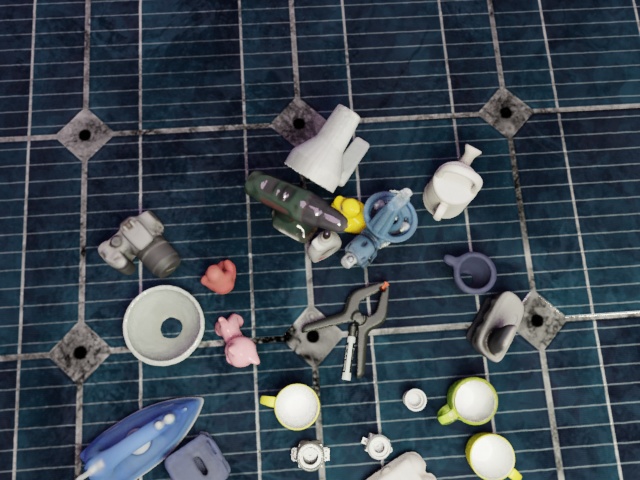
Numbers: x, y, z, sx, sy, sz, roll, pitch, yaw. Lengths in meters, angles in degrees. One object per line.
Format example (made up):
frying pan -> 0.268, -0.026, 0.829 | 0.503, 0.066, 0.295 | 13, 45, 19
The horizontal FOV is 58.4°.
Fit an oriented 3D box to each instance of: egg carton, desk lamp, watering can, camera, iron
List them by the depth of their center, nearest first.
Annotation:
iron -> -0.351, 0.391, 1.127 | 0.258, 0.141, 0.118 | -35, 80, -9
egg carton -> 0.159, 0.504, 1.154 | 0.150, 0.069, 0.107 | -34, 80, -9
camera -> -0.379, 0.025, 1.229 | 0.143, 0.101, 0.136 | -43, 82, -10
desk lamp -> 0.021, -0.189, 1.232 | 0.118, 0.213, 0.203 | 32, 78, 6
watering can -> 0.291, -0.126, 1.236 | 0.101, 0.194, 0.173 | 6, 77, 0

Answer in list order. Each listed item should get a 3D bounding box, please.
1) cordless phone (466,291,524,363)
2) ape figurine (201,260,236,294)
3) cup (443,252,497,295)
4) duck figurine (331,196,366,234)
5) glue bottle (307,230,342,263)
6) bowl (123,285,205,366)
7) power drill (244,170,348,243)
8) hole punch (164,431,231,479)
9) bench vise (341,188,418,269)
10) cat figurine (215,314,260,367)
cordless phone -> 0.383, 0.173, 1.176 | 0.094, 0.185, 0.148 | 26, 78, 5
ape figurine -> -0.219, 0.076, 1.227 | 0.078, 0.092, 0.076 | -15, 78, -5
cup -> 0.313, 0.072, 1.243 | 0.117, 0.095, 0.092 | 28, 78, 5
duck figurine -> 0.071, -0.062, 1.270 | 0.104, 0.086, 0.077 | 35, 79, 6
glue bottle -> 0.011, 0.004, 1.209 | 0.078, 0.173, 0.037 | -33, 80, -8
bowl -> -0.323, 0.182, 1.209 | 0.167, 0.075, 0.167 | 0, 77, -2
power drill -> -0.048, -0.061, 1.204 | 0.229, 0.208, 0.076 | 28, 78, 5
hole punch -> -0.243, 0.451, 1.143 | 0.101, 0.091, 0.108 | -35, 80, -9
bench vise -> 0.135, -0.022, 1.195 | 0.121, 0.220, 0.207 | 25, 78, 4
cat figurine -> -0.174, 0.212, 1.185 | 0.067, 0.118, 0.128 | -30, 80, -8
